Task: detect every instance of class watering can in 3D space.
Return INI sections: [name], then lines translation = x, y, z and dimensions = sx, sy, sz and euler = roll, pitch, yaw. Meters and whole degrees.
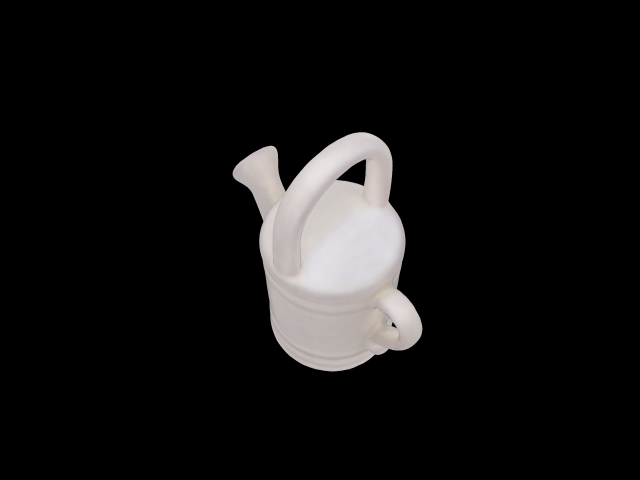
[watering can]
translation = 0.002, 0.003, 0.399
dimensions = 0.172, 0.194, 0.101
euler = 23, 57, 16
